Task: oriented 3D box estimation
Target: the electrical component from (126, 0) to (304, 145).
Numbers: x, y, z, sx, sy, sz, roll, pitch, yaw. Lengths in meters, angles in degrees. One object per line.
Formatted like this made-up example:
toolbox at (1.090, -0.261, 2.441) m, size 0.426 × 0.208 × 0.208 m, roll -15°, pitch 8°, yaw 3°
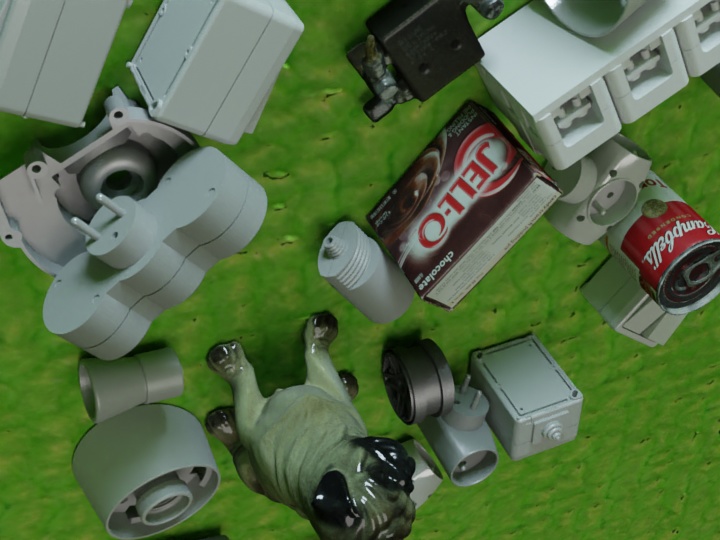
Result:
electrical component at (-0.073, -0.125, 0.585) m, size 0.061 × 0.061 × 0.096 m, roll 16°, pitch 118°, yaw -38°

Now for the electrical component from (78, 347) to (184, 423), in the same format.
electrical component at (-0.153, 0.075, 0.731) m, size 0.065 × 0.044 × 0.044 m, roll -12°, pitch 132°, yaw -26°

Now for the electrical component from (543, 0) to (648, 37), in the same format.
electrical component at (0.139, -0.193, 0.620) m, size 0.064 × 0.099 × 0.099 m, roll -35°, pitch 136°, yaw -6°

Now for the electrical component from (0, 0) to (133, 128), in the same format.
electrical component at (-0.164, -0.119, 0.541) m, size 0.061 × 0.061 × 0.096 m, roll 10°, pitch 122°, yaw -34°

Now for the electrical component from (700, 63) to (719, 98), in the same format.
electrical component at (0.286, -0.162, 0.752) m, size 0.108 × 0.060 × 0.108 m, roll -15°, pitch 133°, yaw -17°

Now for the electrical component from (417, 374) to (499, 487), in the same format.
electrical component at (0.081, 0.120, 0.872) m, size 0.043 × 0.077 × 0.079 m, roll -3°, pitch 129°, yaw -27°

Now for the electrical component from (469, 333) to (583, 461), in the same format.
electrical component at (0.137, 0.110, 0.880) m, size 0.062 × 0.096 × 0.061 m, roll -16°, pitch 134°, yaw -16°

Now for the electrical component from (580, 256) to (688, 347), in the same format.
electrical component at (0.242, 0.009, 0.876) m, size 0.062 × 0.061 × 0.096 m, roll 22°, pitch 115°, yaw -40°

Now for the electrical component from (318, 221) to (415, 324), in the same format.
electrical component at (0.000, 0.000, 0.747) m, size 0.043 × 0.043 × 0.081 m, roll -40°, pitch 135°, yaw 7°

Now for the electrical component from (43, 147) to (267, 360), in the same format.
electrical component at (-0.124, -0.016, 0.588) m, size 0.138 × 0.052 × 0.074 m, roll -41°, pitch 135°, yaw 9°

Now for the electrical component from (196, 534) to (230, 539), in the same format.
electrical component at (-0.148, 0.259, 0.890) m, size 0.077 × 0.044 × 0.079 m, roll -5°, pitch 129°, yaw -26°

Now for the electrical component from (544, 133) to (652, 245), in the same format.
electrical component at (0.160, -0.065, 0.779) m, size 0.079 × 0.044 × 0.077 m, roll 14°, pitch 119°, yaw -36°

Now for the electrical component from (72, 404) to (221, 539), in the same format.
electrical component at (-0.155, 0.151, 0.795) m, size 0.099 × 0.064 × 0.099 m, roll -24°, pitch 148°, yaw -16°

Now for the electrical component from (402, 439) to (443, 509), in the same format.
electrical component at (0.019, 0.176, 0.910) m, size 0.077 × 0.043 × 0.079 m, roll -38°, pitch 135°, yaw 6°

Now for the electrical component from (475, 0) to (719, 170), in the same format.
electrical component at (0.158, -0.141, 0.679) m, size 0.150 × 0.089 × 0.061 m, roll -35°, pitch 136°, yaw 2°
